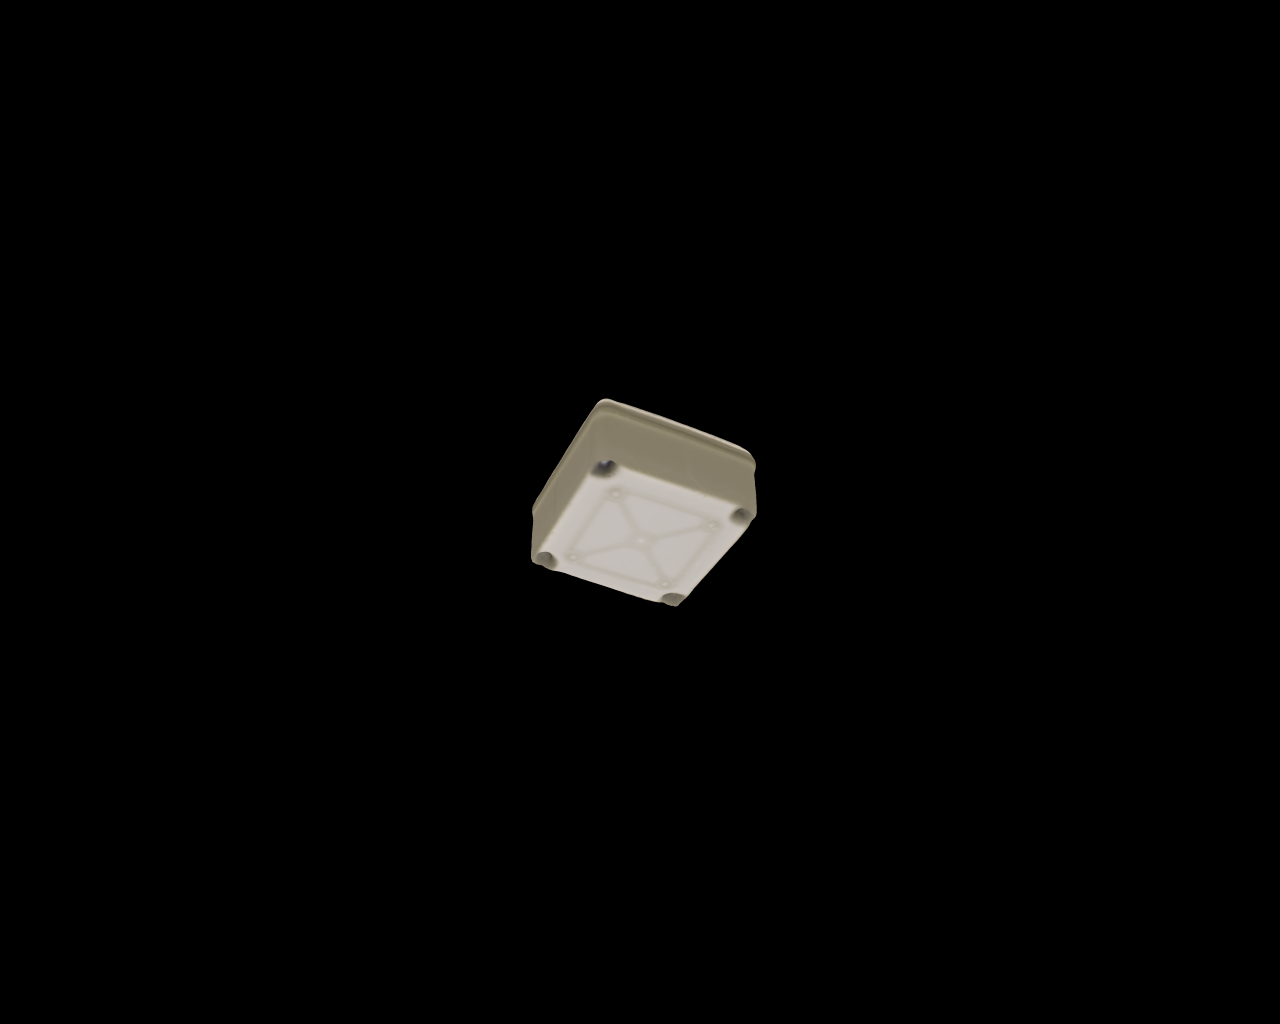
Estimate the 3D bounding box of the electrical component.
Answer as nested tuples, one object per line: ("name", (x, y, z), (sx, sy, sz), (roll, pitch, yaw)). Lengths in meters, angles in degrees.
("electrical component", (0.001, -0.003, 0.650), (0.109, 0.056, 0.108), (19, -46, -19))
